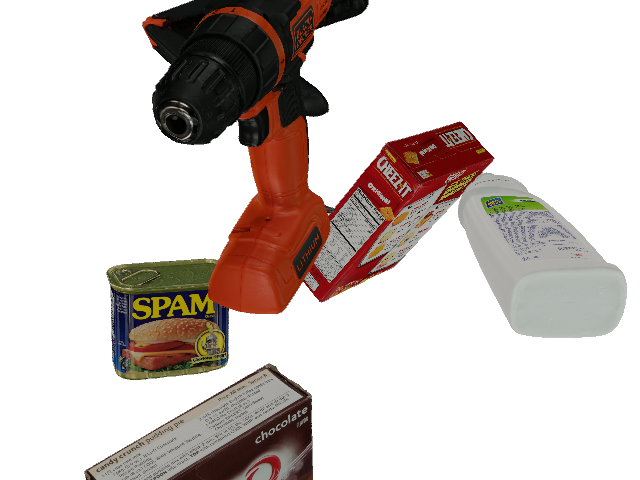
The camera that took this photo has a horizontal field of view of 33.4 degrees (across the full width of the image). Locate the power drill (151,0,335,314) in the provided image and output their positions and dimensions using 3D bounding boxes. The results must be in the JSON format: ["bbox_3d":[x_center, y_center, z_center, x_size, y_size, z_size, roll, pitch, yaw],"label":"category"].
[{"bbox_3d":[-0.038,-0.051,0.617,0.057,0.188,0.184,12,38,16],"label":"power drill"}]

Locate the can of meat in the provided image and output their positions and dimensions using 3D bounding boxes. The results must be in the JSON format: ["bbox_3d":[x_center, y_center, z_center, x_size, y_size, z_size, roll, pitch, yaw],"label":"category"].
[{"bbox_3d":[-0.126,0.066,0.895,0.102,0.084,0.057,-4,20,-17],"label":"can of meat"}]

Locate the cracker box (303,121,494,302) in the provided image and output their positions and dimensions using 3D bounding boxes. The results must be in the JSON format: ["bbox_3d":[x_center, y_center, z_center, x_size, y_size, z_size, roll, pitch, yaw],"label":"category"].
[{"bbox_3d":[0.081,-0.035,1.249,0.163,0.072,0.214,-22,-23,-50],"label":"cracker box"}]

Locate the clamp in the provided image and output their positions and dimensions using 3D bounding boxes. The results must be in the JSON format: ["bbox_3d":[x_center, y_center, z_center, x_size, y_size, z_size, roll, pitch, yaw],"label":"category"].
[{"bbox_3d":[-0.048,-0.158,0.810,0.172,0.120,0.039,18,-34,20],"label":"clamp"}]

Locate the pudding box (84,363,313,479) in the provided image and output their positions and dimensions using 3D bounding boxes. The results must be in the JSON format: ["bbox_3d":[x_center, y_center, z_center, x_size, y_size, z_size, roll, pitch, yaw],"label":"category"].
[{"bbox_3d":[-0.055,0.125,0.526,0.113,0.090,0.039,-30,46,-33],"label":"pudding box"}]

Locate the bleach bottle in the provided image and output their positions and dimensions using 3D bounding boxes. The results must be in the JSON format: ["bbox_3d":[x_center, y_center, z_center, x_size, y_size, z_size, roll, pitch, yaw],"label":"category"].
[{"bbox_3d":[0.191,-0.002,0.986,0.102,0.068,0.251,-1,26,-5],"label":"bleach bottle"}]
